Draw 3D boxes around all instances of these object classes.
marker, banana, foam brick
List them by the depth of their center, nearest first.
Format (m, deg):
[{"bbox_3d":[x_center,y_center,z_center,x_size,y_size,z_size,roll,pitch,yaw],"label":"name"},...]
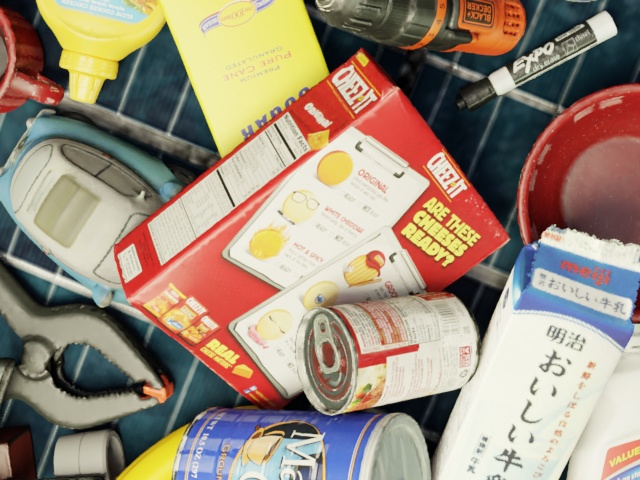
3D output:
[{"bbox_3d":[0.150,-0.124,0.753,0.121,0.020,0.020,-28,93,7],"label":"marker"},{"bbox_3d":[-0.107,0.179,0.767,0.197,0.037,0.069,-47,107,-17],"label":"banana"},{"bbox_3d":[-0.259,0.173,0.802,0.078,0.051,0.053,-6,95,5],"label":"foam brick"}]

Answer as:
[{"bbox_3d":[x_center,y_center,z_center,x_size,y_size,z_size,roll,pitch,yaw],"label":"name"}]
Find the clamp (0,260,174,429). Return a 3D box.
[{"bbox_3d":[-0.215,0.094,0.797,0.210,0.036,0.164,22,97,4],"label":"clamp"}]

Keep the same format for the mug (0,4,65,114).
[{"bbox_3d":[-0.234,-0.125,0.752,0.117,0.081,0.093,22,97,2],"label":"mug"}]

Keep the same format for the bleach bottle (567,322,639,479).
[{"bbox_3d":[0.214,0.183,0.760,0.102,0.068,0.251,-3,94,5],"label":"bleach bottle"}]

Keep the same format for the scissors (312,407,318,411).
[{"bbox_3d":[0.015,0.143,0.762,0.096,0.016,0.202,22,119,-10],"label":"scissors"}]

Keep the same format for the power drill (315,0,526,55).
[{"bbox_3d":[0.070,-0.215,0.682,0.057,0.184,0.188,9,98,43],"label":"power drill"}]

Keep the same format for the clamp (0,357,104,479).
[{"bbox_3d":[-0.238,0.179,0.755,0.171,0.039,0.120,-45,85,10],"label":"clamp"}]

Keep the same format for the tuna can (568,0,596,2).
[{"bbox_3d":[0.184,-0.209,0.733,0.086,0.033,0.086,1,96,5],"label":"tuna can"}]

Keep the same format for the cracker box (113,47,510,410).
[{"bbox_3d":[-0.005,0.001,0.716,0.214,0.072,0.164,-38,130,7],"label":"cracker box"}]

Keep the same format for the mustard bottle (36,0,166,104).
[{"bbox_3d":[-0.148,-0.191,0.750,0.096,0.058,0.192,12,97,-9],"label":"mustard bottle"}]

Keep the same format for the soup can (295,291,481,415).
[{"bbox_3d":[0.044,0.071,0.689,0.102,0.069,0.068,-6,97,-32],"label":"soup can"}]

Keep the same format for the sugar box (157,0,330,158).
[{"bbox_3d":[-0.041,-0.111,0.738,0.093,0.048,0.176,-22,103,0],"label":"sugar box"}]

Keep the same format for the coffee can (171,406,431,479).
[{"bbox_3d":[-0.011,0.162,0.695,0.140,0.102,0.103,-3,96,27],"label":"coffee can"}]

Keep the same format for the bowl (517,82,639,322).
[{"bbox_3d":[0.215,-0.027,0.739,0.162,0.055,0.162,1,96,5],"label":"bowl"}]
